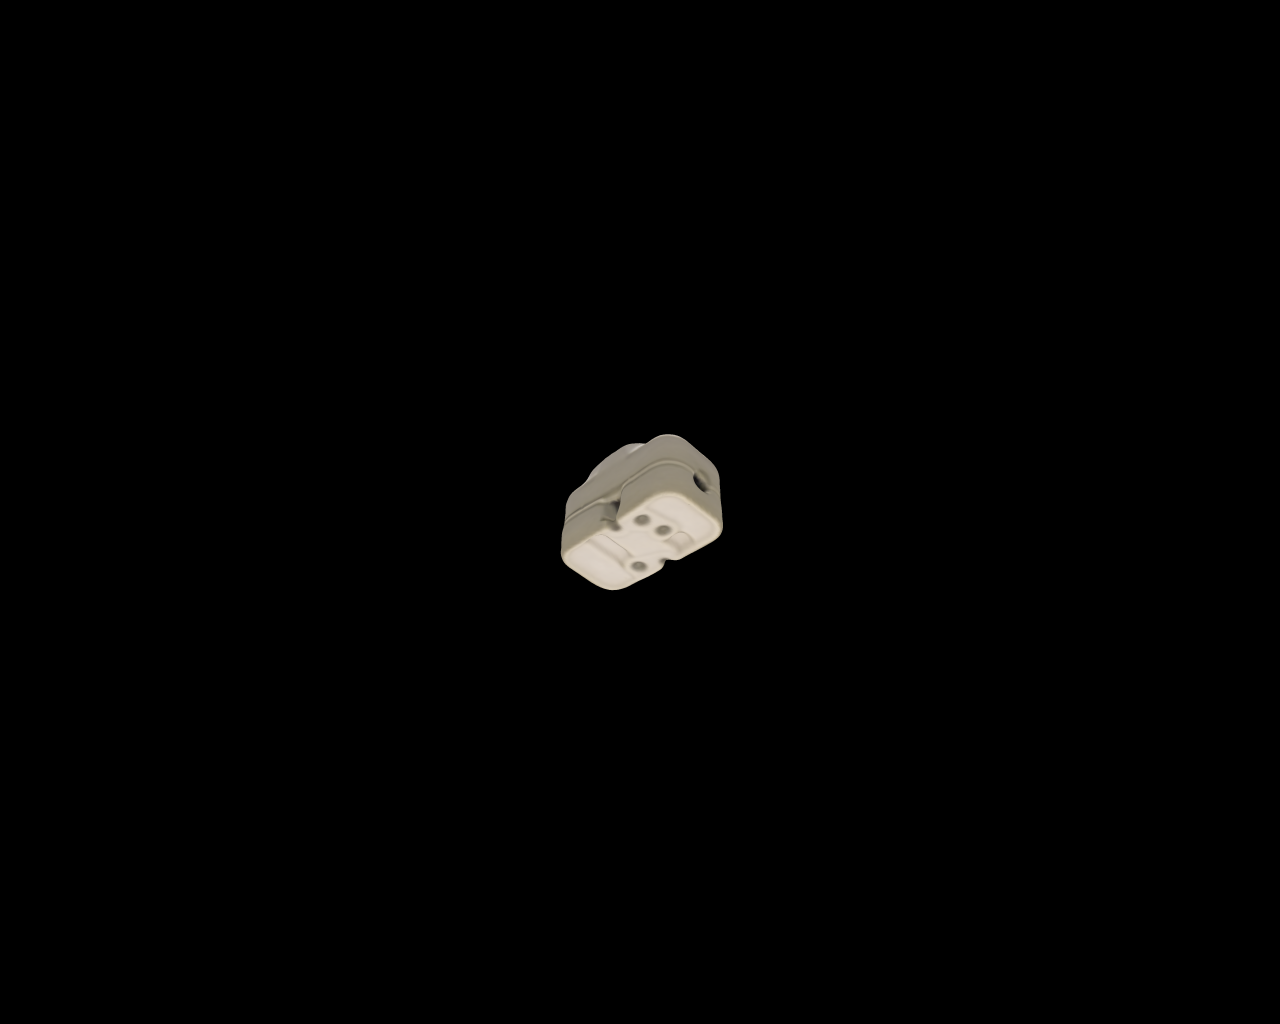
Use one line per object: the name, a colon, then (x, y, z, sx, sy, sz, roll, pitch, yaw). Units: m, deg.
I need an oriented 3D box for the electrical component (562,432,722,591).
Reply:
electrical component: (0.001, -0.003, 0.650, 0.095, 0.059, 0.053, -31, -50, 30)
